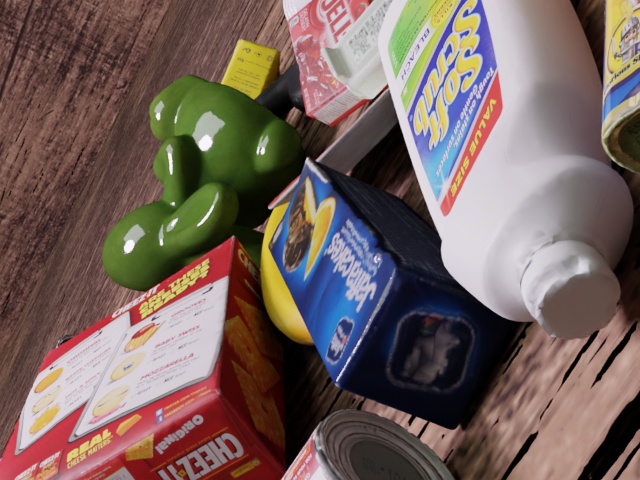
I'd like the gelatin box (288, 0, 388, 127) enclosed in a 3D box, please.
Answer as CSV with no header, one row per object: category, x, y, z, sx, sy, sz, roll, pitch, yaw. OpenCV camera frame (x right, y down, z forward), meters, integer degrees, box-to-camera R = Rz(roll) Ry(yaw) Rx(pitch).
gelatin box,0.017,-0.134,0.730,0.073,0.030,0.089,-32,55,35

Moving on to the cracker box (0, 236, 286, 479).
cracker box,-0.103,0.101,0.650,0.164,0.072,0.213,-31,19,10

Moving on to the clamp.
clamp,-0.007,-0.137,0.855,0.164,0.036,0.210,-56,20,4

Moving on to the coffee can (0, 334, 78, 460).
coffee can,-0.224,0.173,0.986,0.140,0.102,0.103,-62,17,12

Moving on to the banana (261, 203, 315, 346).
banana,-0.013,0.012,0.682,0.070,0.037,0.197,-58,18,32

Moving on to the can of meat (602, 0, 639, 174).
can of meat,0.133,-0.075,0.331,0.102,0.057,0.084,-43,30,53

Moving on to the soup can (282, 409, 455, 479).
soup can,0.003,0.127,0.427,0.102,0.068,0.068,-58,18,22

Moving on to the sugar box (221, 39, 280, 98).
sugar box,-0.085,-0.089,0.989,0.093,0.048,0.176,95,-167,-79

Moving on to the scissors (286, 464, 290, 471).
scissors,-0.055,0.188,0.609,0.202,0.016,0.096,-42,27,54

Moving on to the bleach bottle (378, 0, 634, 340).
bleach bottle,0.081,-0.054,0.452,0.103,0.068,0.251,-56,22,28
